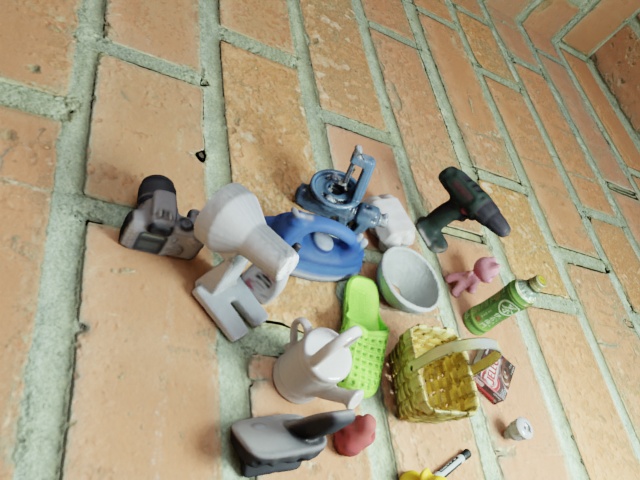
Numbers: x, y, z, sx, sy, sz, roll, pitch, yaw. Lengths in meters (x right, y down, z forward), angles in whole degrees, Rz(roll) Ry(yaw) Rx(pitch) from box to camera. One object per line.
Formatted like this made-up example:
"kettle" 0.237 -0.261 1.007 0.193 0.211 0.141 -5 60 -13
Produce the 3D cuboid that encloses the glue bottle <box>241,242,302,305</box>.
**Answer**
"glue bottle" -0.082 0.052 1.051 0.078 0.172 0.037 41 42 -4

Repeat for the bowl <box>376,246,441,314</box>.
"bowl" 0.187 0.101 1.291 0.168 0.074 0.167 21 47 -24

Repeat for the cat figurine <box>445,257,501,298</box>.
"cat figurine" 0.395 0.083 1.433 0.128 0.117 0.067 -8 63 -41

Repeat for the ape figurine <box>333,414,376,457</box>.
"ape figurine" 0.068 0.335 1.004 0.078 0.092 0.076 41 42 -3

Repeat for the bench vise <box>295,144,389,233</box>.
"bench vise" 0.076 -0.112 1.266 0.208 0.219 0.121 17 49 -27

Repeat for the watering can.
"watering can" 0.011 0.208 0.984 0.173 0.193 0.101 43 42 -2

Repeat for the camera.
"camera" -0.276 -0.051 1.035 0.144 0.100 0.136 14 50 -29

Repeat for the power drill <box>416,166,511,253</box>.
"power drill" 0.347 -0.059 1.440 0.076 0.208 0.229 -11 65 -42

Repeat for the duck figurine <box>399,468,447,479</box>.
"duck figurine" 0.199 0.453 1.017 0.078 0.086 0.104 -22 73 -45

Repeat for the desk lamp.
"desk lamp" -0.136 0.035 0.992 0.203 0.213 0.118 50 43 6

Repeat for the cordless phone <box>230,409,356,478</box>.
"cordless phone" -0.042 0.293 0.884 0.148 0.184 0.094 1 57 -37

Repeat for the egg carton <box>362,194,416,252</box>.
"egg carton" 0.163 -0.043 1.389 0.107 0.069 0.150 -12 66 -42

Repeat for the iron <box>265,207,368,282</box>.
"iron" 0.011 0.004 1.182 0.259 0.141 0.118 16 49 -28
